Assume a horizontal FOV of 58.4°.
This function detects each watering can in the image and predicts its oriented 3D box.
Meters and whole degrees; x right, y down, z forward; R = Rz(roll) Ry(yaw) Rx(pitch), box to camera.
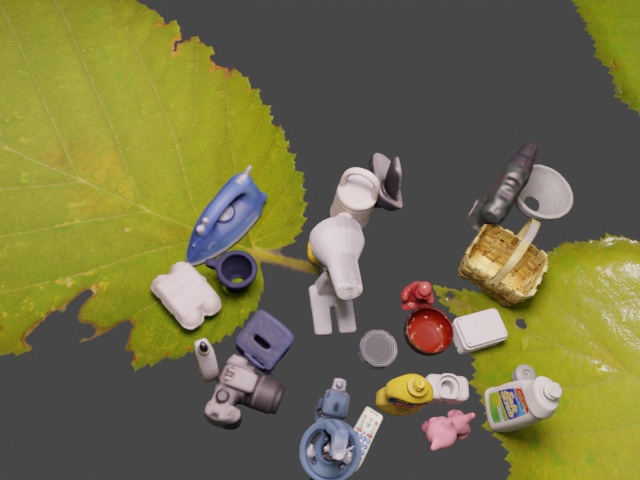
[{"bbox_3d":[0.087,-0.101,1.373,0.101,0.194,0.173,5,62,-6],"label":"watering can"}]

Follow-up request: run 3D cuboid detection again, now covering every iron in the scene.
[{"bbox_3d":[-0.229,-0.059,1.330,0.118,0.141,0.259,32,63,8],"label":"iron"}]

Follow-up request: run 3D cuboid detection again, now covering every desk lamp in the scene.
[{"bbox_3d":[0.041,0.081,1.261,0.118,0.213,0.203,-4,64,-11],"label":"desk lamp"}]

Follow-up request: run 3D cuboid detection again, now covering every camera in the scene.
[{"bbox_3d":[-0.149,0.319,1.173,0.137,0.101,0.143,20,62,2],"label":"camera"}]

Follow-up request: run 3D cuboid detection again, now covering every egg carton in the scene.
[{"bbox_3d":[-0.294,0.122,1.268,0.107,0.069,0.150,-39,75,-24],"label":"egg carton"}]

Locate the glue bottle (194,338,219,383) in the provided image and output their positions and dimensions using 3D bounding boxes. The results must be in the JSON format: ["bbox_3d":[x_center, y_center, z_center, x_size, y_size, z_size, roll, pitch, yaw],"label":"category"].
[{"bbox_3d":[-0.233,0.234,1.161,0.037,0.173,0.078,-20,68,-18],"label":"glue bottle"}]

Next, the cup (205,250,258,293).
[{"bbox_3d":[-0.201,0.079,1.291,0.118,0.095,0.092,14,62,-2],"label":"cup"}]

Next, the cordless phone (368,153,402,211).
[{"bbox_3d":[0.174,-0.170,1.427,0.094,0.185,0.147,-5,64,-11],"label":"cordless phone"}]

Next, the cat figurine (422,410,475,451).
[{"bbox_3d":[0.267,0.393,1.192,0.128,0.118,0.067,-19,68,-18],"label":"cat figurine"}]

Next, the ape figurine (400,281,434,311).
[{"bbox_3d":[0.234,0.125,1.339,0.077,0.092,0.076,29,62,6],"label":"ape figurine"}]

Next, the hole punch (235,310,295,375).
[{"bbox_3d":[-0.119,0.221,1.233,0.108,0.091,0.101,37,64,10],"label":"hole punch"}]

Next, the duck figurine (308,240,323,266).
[{"bbox_3d":[0.013,0.005,1.368,0.077,0.086,0.105,24,62,4],"label":"duck figurine"}]

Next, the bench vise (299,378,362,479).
[{"bbox_3d":[0.017,0.368,1.107,0.121,0.220,0.207,-5,64,-11],"label":"bench vise"}]

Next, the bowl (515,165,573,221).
[{"bbox_3d":[0.578,-0.113,1.526,0.167,0.075,0.167,4,63,-7],"label":"bowl"}]

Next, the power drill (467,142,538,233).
[{"bbox_3d":[0.451,-0.114,1.430,0.075,0.208,0.230,30,63,7],"label":"power drill"}]
